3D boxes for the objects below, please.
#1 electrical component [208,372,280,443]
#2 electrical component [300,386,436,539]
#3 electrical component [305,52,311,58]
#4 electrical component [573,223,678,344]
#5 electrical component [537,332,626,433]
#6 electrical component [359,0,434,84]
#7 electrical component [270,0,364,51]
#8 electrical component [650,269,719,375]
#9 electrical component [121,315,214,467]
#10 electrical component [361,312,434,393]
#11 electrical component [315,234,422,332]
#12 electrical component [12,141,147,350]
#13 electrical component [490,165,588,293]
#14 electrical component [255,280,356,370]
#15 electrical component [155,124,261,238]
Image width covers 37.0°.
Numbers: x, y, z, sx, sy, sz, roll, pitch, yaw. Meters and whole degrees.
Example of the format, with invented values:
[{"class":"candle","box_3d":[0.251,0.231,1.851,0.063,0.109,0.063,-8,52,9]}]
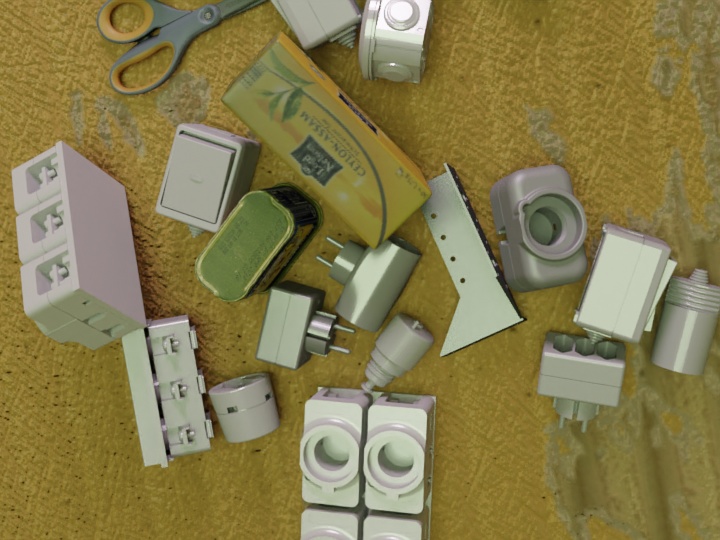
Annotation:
[{"class":"electrical component","box_3d":[-0.100,0.121,0.945,0.055,0.055,0.047,-14,97,13]},{"class":"electrical component","box_3d":[0.006,0.202,0.928,0.105,0.060,0.186,3,97,12]},{"class":"electrical component","box_3d":[-0.067,-0.168,0.911,0.040,0.040,0.046,28,97,8]},{"class":"electrical component","box_3d":[0.211,0.017,0.861,0.061,0.062,0.096,18,100,10]},{"class":"electrical component","box_3d":[0.180,0.098,0.885,0.066,0.047,0.076,8,111,11]},{"class":"electrical component","box_3d":[0.030,-0.190,0.867,0.051,0.080,0.080,10,99,6]},{"class":"electrical component","box_3d":[-0.038,-0.220,0.879,0.061,0.061,0.096,-28,98,11]},{"class":"electrical component","box_3d":[0.264,0.039,0.861,0.043,0.043,0.081,14,99,10]},{"class":"electrical component","box_3d":[-0.169,0.104,0.951,0.063,0.079,0.121,-10,95,-9]},{"class":"electrical component","box_3d":[0.029,0.072,0.918,0.040,0.040,0.078,39,103,5]},{"class":"electrical component","box_3d":[0.000,0.000,0.913,0.079,0.044,0.077,31,102,7]},{"class":"electrical component","box_3d":[-0.241,-0.018,0.908,0.062,0.089,0.150,-25,58,15]},{"class":"electrical component","box_3d":[0.144,-0.033,0.858,0.054,0.059,0.095,-10,87,-12]},{"class":"electrical component","box_3d":[-0.042,0.052,0.927,0.077,0.047,0.065,15,100,10]},{"class":"electrical component","box_3d":[-0.133,-0.073,0.925,0.062,0.061,0.096,19,100,10]}]
